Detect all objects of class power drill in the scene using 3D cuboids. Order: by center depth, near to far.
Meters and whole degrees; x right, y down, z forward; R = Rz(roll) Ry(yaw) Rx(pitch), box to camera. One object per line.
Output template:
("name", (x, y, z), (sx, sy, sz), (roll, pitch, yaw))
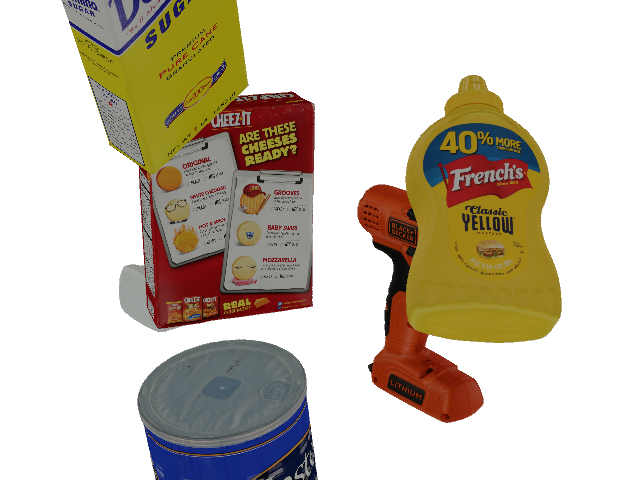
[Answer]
("power drill", (0.105, 0.056, 0.909), (0.057, 0.188, 0.185), (-16, 26, -36))

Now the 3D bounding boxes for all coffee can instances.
("coffee can", (-0.053, 0.149, 0.675), (0.103, 0.140, 0.103), (-5, 27, 3))

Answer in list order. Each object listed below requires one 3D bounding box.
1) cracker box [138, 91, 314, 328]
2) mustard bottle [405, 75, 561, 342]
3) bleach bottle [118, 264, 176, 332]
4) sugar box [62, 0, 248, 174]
("cracker box", (-0.092, -0.032, 1.049), (0.164, 0.214, 0.072), (-7, 21, -20))
("mustard bottle", (0.106, -0.029, 0.716), (0.096, 0.191, 0.058), (3, -29, -3))
("bleach bottle", (-0.126, 0.051, 1.366), (0.250, 0.068, 0.103), (-13, 28, -43))
("sugar box", (-0.090, -0.124, 0.599), (0.048, 0.093, 0.176), (35, -23, 18))
